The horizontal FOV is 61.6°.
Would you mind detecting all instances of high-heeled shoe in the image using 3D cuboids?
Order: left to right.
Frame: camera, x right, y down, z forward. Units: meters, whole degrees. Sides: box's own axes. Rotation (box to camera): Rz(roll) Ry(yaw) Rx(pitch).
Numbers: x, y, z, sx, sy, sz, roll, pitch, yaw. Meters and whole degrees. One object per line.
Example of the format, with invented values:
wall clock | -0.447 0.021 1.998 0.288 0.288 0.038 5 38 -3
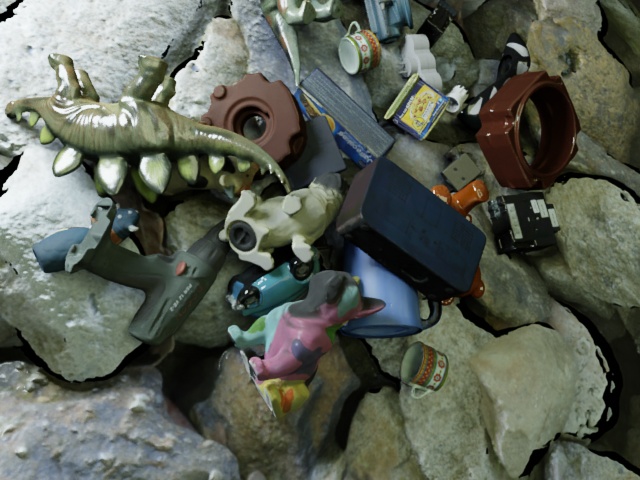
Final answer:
high-heeled shoe | 0.355 -0.335 1.125 0.145 0.086 0.248 9 73 -12

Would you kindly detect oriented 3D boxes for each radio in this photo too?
radio | 0.143 -0.011 0.834 0.229 0.073 0.131 34 57 -14

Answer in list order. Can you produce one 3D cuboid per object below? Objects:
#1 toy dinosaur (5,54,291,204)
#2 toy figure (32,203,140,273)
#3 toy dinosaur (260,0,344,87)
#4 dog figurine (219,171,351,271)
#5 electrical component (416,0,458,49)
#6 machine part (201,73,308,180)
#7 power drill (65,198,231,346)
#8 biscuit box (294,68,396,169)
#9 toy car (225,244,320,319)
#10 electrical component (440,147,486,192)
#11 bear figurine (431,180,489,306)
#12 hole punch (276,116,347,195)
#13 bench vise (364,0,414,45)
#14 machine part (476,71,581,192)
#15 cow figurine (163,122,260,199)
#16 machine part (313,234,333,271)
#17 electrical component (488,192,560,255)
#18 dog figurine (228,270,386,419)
toy dinosaur | -0.262 -0.155 0.777 0.472 0.105 0.198 7 87 13
toy figure | -0.342 -0.003 0.799 0.154 0.058 0.064 -28 93 -29
toy dinosaur | -0.047 -0.481 1.003 0.131 0.192 0.404 30 78 -48
dog figurine | -0.048 -0.043 0.851 0.173 0.190 0.121 6 113 19
electrical component | 0.248 -0.460 1.128 0.048 0.075 0.119 38 63 -5
machine part | -0.110 -0.188 0.894 0.179 0.056 0.179 -1 86 10
power drill | -0.245 0.023 0.789 0.207 0.086 0.232 40 69 -40
biscuit box | 0.043 -0.219 0.993 0.202 0.059 0.063 43 65 -3
toy car | -0.062 0.078 0.851 0.162 0.109 0.102 -36 113 -17
electrical component | 0.284 -0.134 1.063 0.102 0.045 0.078 44 94 0
bear figurine | 0.247 0.009 0.963 0.120 0.132 0.196 -6 71 -19
hole punch | -0.023 -0.144 0.935 0.116 0.092 0.142 -20 86 -19
bench vise | 0.168 -0.518 1.068 0.241 0.129 0.223 -13 86 12
machine part | 0.419 -0.214 1.067 0.201 0.087 0.201 -44 114 -19
cow figurine | -0.183 -0.112 0.837 0.195 0.085 0.127 -9 85 13
machine part | -0.002 -0.003 0.913 0.039 0.084 0.139 -15 67 0
electrical component | 0.409 -0.034 1.068 0.134 0.058 0.115 -4 78 -20
dog figurine | -0.009 0.142 0.798 0.219 0.109 0.191 -28 129 -14
